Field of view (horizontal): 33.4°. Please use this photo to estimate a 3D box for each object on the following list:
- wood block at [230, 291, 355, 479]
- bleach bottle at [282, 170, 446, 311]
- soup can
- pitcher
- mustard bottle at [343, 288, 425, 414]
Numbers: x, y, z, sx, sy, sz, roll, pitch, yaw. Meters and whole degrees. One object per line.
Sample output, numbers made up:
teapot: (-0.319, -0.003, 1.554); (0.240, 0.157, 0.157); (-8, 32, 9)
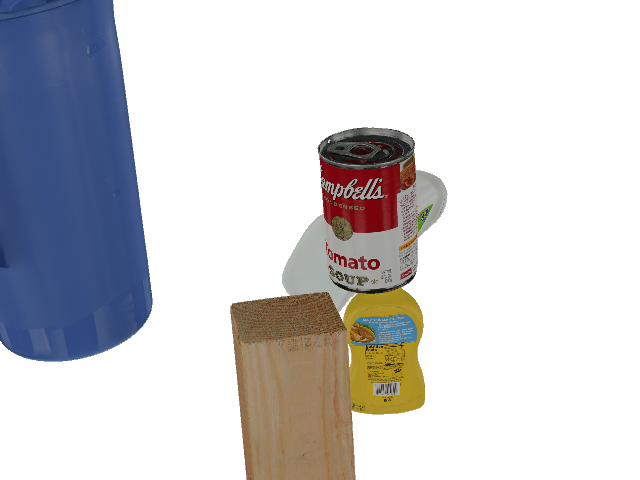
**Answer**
wood block: (-0.023, 0.160, 0.933); (0.090, 0.206, 0.091); (-7, 20, -9)
bleach bottle: (0.062, -0.010, 1.078); (0.068, 0.103, 0.250); (38, 31, 14)
soup can: (0.035, -0.022, 0.766); (0.068, 0.102, 0.068); (-3, 28, 2)
pitcher: (-0.186, -0.043, 0.676); (0.149, 0.243, 0.145); (-10, 28, -7)
mustard bottle: (0.076, 0.114, 1.290); (0.096, 0.192, 0.058); (-3, 20, 2)
